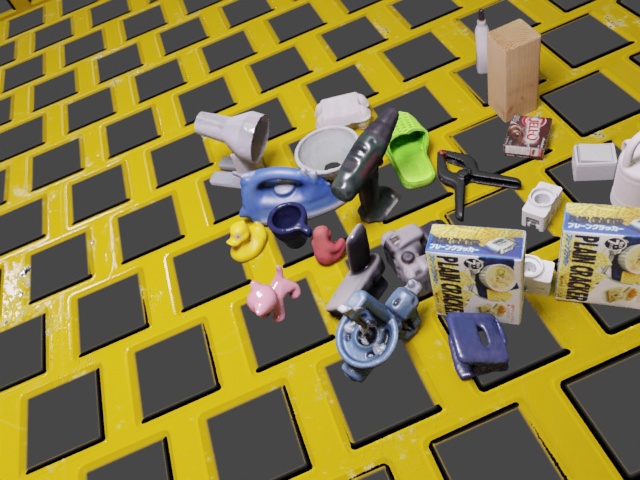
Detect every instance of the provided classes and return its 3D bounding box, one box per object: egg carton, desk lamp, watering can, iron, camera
[{"bbox_3d":[0.060,-0.333,1.519,0.150,0.069,0.107,-13,50,8],"label":"egg carton"},{"bbox_3d":[-0.211,-0.229,1.427,0.202,0.214,0.118,7,55,23],"label":"desk lamp"},{"bbox_3d":[0.629,-0.136,1.096,0.101,0.194,0.172,-31,50,-8],"label":"watering can"},{"bbox_3d":[-0.076,-0.125,1.348,0.257,0.142,0.118,-6,51,13],"label":"iron"},{"bbox_3d":[0.209,0.018,1.169,0.137,0.101,0.142,-28,49,-6],"label":"camera"}]

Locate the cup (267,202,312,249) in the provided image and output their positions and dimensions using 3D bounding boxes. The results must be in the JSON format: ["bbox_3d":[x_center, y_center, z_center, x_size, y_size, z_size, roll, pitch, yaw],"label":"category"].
[{"bbox_3d":[-0.053,-0.020,1.287,0.117,0.095,0.092,29,65,34],"label":"cup"}]

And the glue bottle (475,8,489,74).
[{"bbox_3d":[0.421,-0.522,1.487,0.037,0.173,0.078,-7,51,13],"label":"glue bottle"}]

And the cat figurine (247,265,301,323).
[{"bbox_3d":[-0.105,0.111,1.183,0.067,0.118,0.128,14,58,27],"label":"cat figurine"}]

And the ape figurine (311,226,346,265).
[{"bbox_3d":[0.011,0.004,1.248,0.077,0.092,0.076,25,63,32],"label":"ape figurine"}]

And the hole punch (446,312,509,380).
[{"bbox_3d":[0.281,0.179,1.022,0.101,0.091,0.108,-14,50,7],"label":"hole punch"}]

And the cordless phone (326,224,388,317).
[{"bbox_3d":[0.060,0.062,1.125,0.093,0.185,0.148,17,59,29],"label":"cordless phone"}]

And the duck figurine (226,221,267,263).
[{"bbox_3d":[-0.174,-0.010,1.324,0.077,0.086,0.105,26,64,33],"label":"duck figurine"}]

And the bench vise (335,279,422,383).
[{"bbox_3d":[0.095,0.133,1.034,0.121,0.220,0.208,15,58,27],"label":"bench vise"}]

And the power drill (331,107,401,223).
[{"bbox_3d":[0.116,-0.148,1.261,0.075,0.209,0.230,23,62,32],"label":"power drill"}]

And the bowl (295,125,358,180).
[{"bbox_3d":[0.025,-0.204,1.423,0.167,0.075,0.167,-9,50,11],"label":"bowl"}]
